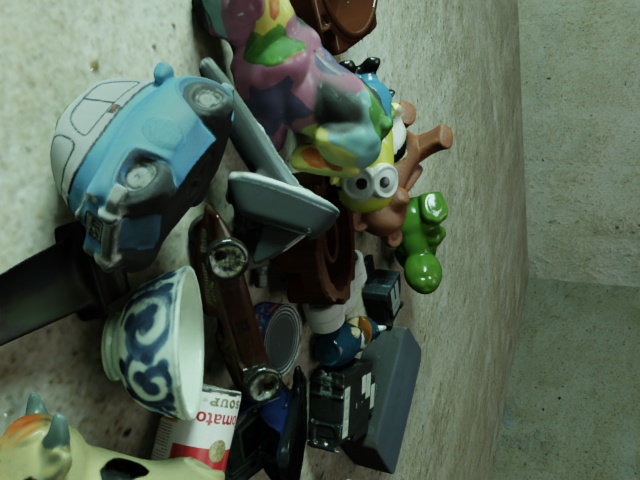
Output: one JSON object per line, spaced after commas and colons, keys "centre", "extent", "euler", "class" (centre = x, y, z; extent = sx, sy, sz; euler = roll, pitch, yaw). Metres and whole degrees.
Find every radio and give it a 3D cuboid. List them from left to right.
{"centre": [0.108, 0.264, 0.924], "extent": [0.131, 0.073, 0.229], "euler": [59, 42, -46], "class": "radio"}

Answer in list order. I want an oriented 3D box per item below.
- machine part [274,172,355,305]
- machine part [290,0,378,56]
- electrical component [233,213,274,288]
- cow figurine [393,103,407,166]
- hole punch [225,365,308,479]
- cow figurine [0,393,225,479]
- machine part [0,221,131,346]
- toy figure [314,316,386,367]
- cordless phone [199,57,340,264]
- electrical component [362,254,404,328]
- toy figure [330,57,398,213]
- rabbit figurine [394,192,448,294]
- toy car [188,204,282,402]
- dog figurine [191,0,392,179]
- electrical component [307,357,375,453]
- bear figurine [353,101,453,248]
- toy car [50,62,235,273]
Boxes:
{"centre": [-0.001, -0.002, 0.669], "extent": [0.179, 0.056, 0.179], "euler": [-4, 90, -71], "class": "machine part"}
{"centre": [-0.002, -0.324, 0.621], "extent": [0.201, 0.087, 0.201], "euler": [-52, 139, -47], "class": "machine part"}
{"centre": [-0.075, 0.010, 0.591], "extent": [0.063, 0.021, 0.094], "euler": [-15, 107, -61], "class": "electrical component"}
{"centre": [0.056, -0.118, 0.753], "extent": [0.167, 0.068, 0.098], "euler": [-40, 122, -27], "class": "cow figurine"}
{"centre": [-0.061, 0.216, 0.581], "extent": [0.116, 0.092, 0.142], "euler": [-68, 157, -59], "class": "hole punch"}
{"centre": [-0.150, 0.181, 0.368], "extent": [0.194, 0.086, 0.127], "euler": [22, 76, -38], "class": "cow figurine"}
{"centre": [-0.186, 0.033, 0.366], "extent": [0.139, 0.039, 0.084], "euler": [-34, 129, -58], "class": "machine part"}
{"centre": [0.047, 0.144, 0.799], "extent": [0.154, 0.064, 0.057], "euler": [-13, 92, -61], "class": "toy figure"}
{"centre": [-0.060, -0.075, 0.515], "extent": [0.184, 0.089, 0.146], "euler": [61, 2, 0], "class": "cordless phone"}
{"centre": [0.107, 0.082, 0.924], "extent": [0.075, 0.048, 0.119], "euler": [-47, 135, -51], "class": "electrical component"}
{"centre": [0.055, -0.123, 0.654], "extent": [0.089, 0.082, 0.180], "euler": [9, 75, -72], "class": "toy figure"}
{"centre": [0.168, 0.015, 0.962], "extent": [0.159, 0.121, 0.170], "euler": [56, 26, -80], "class": "rabbit figurine"}
{"centre": [-0.086, 0.065, 0.512], "extent": [0.053, 0.089, 0.201], "euler": [-19, 117, -14], "class": "toy car"}
{"centre": [-0.024, -0.175, 0.512], "extent": [0.108, 0.192, 0.219], "euler": [-60, 159, -29], "class": "dog figurine"}
{"centre": [0.035, 0.236, 0.796], "extent": [0.134, 0.058, 0.114], "euler": [5, 91, -63], "class": "electrical component"}
{"centre": [0.121, -0.097, 0.851], "extent": [0.120, 0.132, 0.196], "euler": [26, 60, -22], "class": "bear figurine"}
{"centre": [-0.133, -0.059, 0.385], "extent": [0.109, 0.103, 0.162], "euler": [-61, -178, 47], "class": "toy car"}
